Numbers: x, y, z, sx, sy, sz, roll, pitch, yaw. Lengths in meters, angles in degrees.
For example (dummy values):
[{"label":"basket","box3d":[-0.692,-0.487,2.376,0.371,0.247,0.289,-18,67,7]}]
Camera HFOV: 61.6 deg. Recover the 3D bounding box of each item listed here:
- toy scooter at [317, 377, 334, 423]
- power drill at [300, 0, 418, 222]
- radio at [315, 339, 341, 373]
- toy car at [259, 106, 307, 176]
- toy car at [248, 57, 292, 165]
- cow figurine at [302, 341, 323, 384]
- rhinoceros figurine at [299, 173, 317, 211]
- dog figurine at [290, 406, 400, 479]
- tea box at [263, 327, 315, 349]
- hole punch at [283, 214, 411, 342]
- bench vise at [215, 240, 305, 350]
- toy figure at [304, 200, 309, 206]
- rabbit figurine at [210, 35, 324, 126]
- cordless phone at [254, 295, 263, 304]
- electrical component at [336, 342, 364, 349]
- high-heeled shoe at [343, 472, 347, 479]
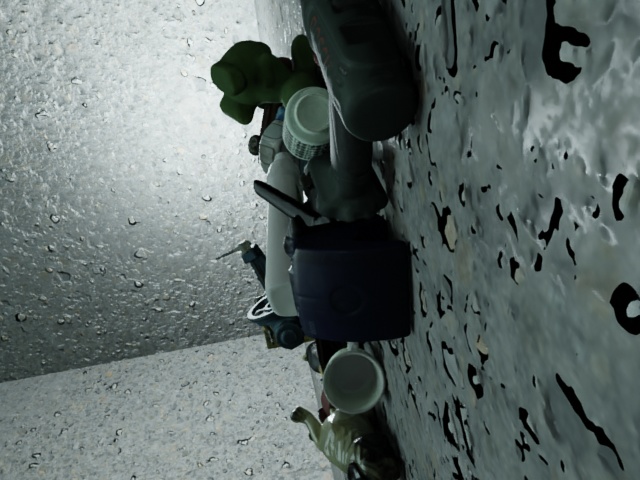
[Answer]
[{"label":"toy scooter","box3d":[0.037,0.313,0.998,0.135,0.075,0.183,30,138,57]},{"label":"power drill","box3d":[0.024,-0.136,0.501,0.207,0.086,0.232,97,162,-45]},{"label":"radio","box3d":[0.021,0.126,0.941,0.131,0.073,0.229,-127,27,-81]},{"label":"toy car","box3d":[-0.054,-0.153,0.937,0.109,0.103,0.161,28,132,39]},{"label":"toy car","box3d":[-0.076,-0.235,0.997,0.053,0.089,0.202,18,99,47]},{"label":"cow figurine","box3d":[0.016,0.243,1.086,0.167,0.098,0.068,-155,62,-83]},{"label":"rhinoceros figurine","box3d":[0.016,-0.011,0.761,0.112,0.073,0.190,100,160,-70]},{"label":"dog figurine","box3d":[0.065,0.316,0.811,0.172,0.121,0.191,34,-176,-40]},{"label":"tea box","box3d":[-0.046,0.180,1.230,0.098,0.170,0.068,-109,10,-53]},{"label":"hole punch","box3d":[0.031,0.044,0.540,0.092,0.116,0.142,-125,24,-59]},{"label":"bench vise","box3d":[-0.086,0.099,1.036,0.240,0.129,0.224,60,-166,-14]},{"label":"toy figure","box3d":[-0.018,-0.008,1.030,0.180,0.089,0.082,85,180,-59]},{"label":"rabbit figurine","box3d":[-0.061,-0.243,0.856,0.159,0.170,0.121,-55,-18,-29]},{"label":"cordless phone","box3d":[-0.069,0.158,1.346,0.146,0.184,0.089,91,164,-61]},{"label":"electrical component","box3d":[0.018,0.118,0.835,0.119,0.048,0.075,45,180,-12]},{"label":"high-heeled shoe","box3d":[0.098,0.397,0.827,0.249,0.086,0.145,-22,44,66]}]
